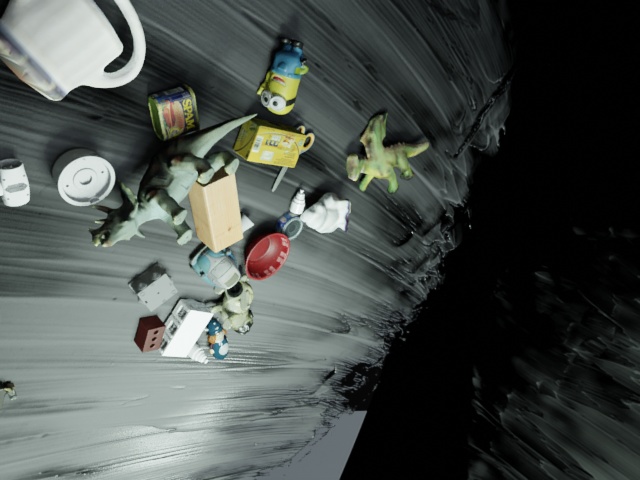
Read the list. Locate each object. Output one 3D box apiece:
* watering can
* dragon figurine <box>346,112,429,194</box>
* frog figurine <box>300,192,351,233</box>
[{"bbox_3d":[-0.429,-0.369,0.824,0.226,0.105,0.341,-45,144,-11],"label":"watering can"},{"bbox_3d":[0.217,-0.295,1.655,0.417,0.123,0.237,-44,136,-29],"label":"dragon figurine"},{"bbox_3d":[0.005,-0.080,1.582,0.160,0.125,0.134,-7,140,-24],"label":"frog figurine"}]
